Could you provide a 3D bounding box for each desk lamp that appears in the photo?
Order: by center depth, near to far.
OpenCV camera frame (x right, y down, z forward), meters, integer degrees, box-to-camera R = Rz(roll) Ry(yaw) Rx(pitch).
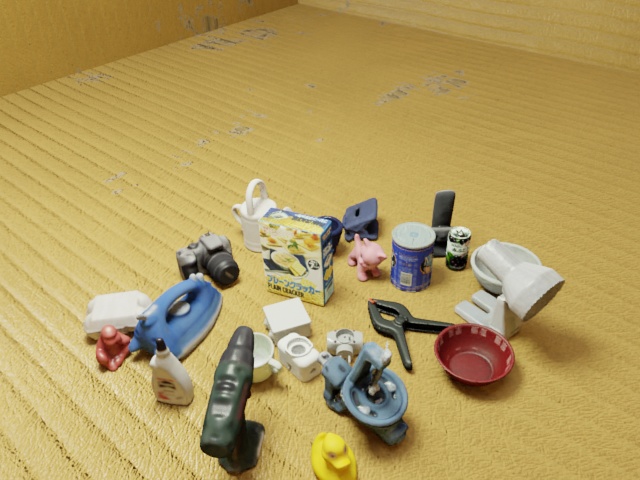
[{"bbox_3d":[0.398,0.114,1.222,0.118,0.214,0.202,-26,42,-28],"label":"desk lamp"}]

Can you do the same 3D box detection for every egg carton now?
[{"bbox_3d":[-0.461,0.172,1.313,0.150,0.069,0.107,-8,37,-7],"label":"egg carton"}]

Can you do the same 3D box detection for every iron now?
[{"bbox_3d":[-0.310,0.150,1.274,0.118,0.141,0.259,17,41,24],"label":"iron"}]

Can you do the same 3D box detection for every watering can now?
[{"bbox_3d":[-0.154,-0.072,1.521,0.172,0.194,0.101,-1,37,3],"label":"watering can"}]

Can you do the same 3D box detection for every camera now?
[{"bbox_3d":[-0.273,0.053,1.438,0.143,0.101,0.136,-23,41,-25],"label":"camera"}]

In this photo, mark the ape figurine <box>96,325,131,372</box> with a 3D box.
[{"bbox_3d":[-0.447,0.222,1.227,0.078,0.092,0.076,-20,40,-22],"label":"ape figurine"}]

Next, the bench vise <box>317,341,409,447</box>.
[{"bbox_3d":[0.068,0.257,1.041,0.206,0.220,0.122,16,40,23],"label":"bench vise"}]

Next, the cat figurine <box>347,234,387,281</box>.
[{"bbox_3d":[0.117,0.035,1.426,0.067,0.118,0.127,-16,38,-17],"label":"cat figurine"}]

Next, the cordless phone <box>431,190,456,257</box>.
[{"bbox_3d":[0.278,-0.051,1.476,0.147,0.185,0.094,-6,37,-5],"label":"cordless phone"}]

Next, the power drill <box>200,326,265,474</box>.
[{"bbox_3d":[-0.148,0.297,1.009,0.075,0.209,0.229,2,37,6],"label":"power drill"}]

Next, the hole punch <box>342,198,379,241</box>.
[{"bbox_3d":[0.112,-0.059,1.575,0.101,0.091,0.108,1,37,5],"label":"hole punch"}]

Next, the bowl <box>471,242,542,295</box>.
[{"bbox_3d":[0.443,0.082,1.379,0.167,0.075,0.167,-2,36,1],"label":"bowl"}]

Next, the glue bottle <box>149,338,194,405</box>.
[{"bbox_3d":[-0.296,0.251,1.109,0.078,0.173,0.037,3,37,7],"label":"glue bottle"}]

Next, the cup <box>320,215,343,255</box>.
[{"bbox_3d":[0.014,0.005,1.490,0.091,0.095,0.118,3,37,8],"label":"cup"}]

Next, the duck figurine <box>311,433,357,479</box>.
[{"bbox_3d":[0.023,0.372,1.001,0.078,0.086,0.104,-19,39,-21],"label":"duck figurine"}]
